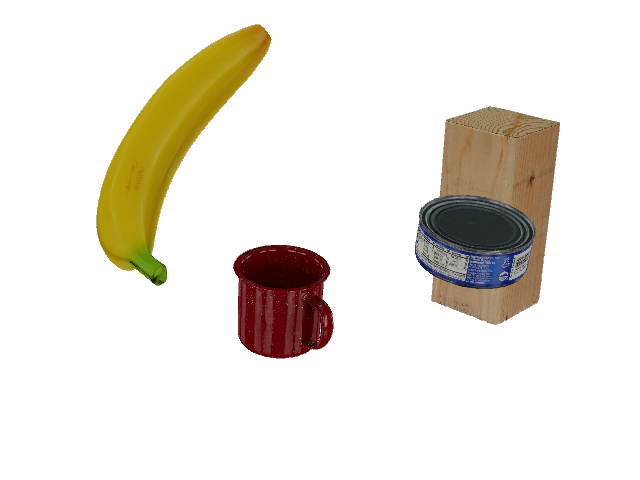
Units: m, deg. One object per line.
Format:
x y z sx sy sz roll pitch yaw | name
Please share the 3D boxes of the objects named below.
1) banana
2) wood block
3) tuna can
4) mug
-0.087 -0.053 0.633 0.070 0.197 0.037 6 -34 19 | banana
0.186 -0.028 1.144 0.090 0.206 0.090 20 28 38 | wood block
0.113 0.001 0.788 0.086 0.034 0.086 5 29 -3 | tuna can
-0.031 0.065 1.032 0.117 0.081 0.093 26 35 38 | mug
